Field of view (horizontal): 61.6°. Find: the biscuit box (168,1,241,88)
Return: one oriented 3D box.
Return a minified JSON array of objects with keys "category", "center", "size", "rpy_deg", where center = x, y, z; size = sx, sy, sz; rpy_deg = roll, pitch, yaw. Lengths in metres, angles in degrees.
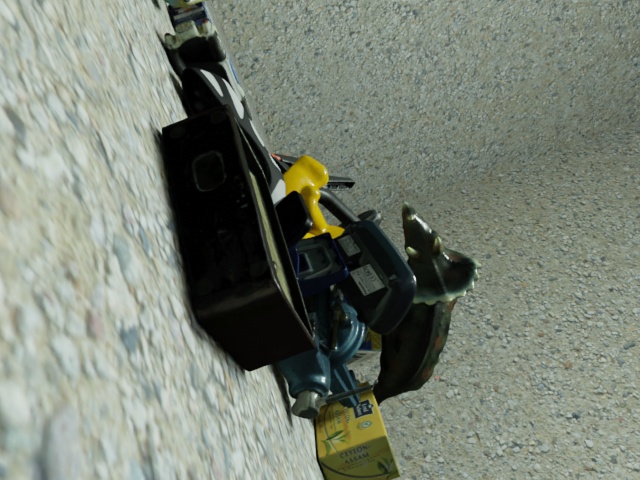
[{"category":"biscuit box","center":[-0.204,-0.343,0.978],"size":[0.202,0.063,0.059],"rpy_deg":[67,3,-68]}]

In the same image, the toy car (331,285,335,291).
[{"category":"toy car","center":[-0.027,0.075,0.870],"size":[0.161,0.103,0.109],"rpy_deg":[61,9,-71]}]

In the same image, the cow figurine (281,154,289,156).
[{"category":"cow figurine","center":[-0.098,-0.112,1.103],"size":[0.195,0.086,0.127],"rpy_deg":[-55,146,-78]}]

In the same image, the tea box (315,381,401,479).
[{"category":"tea box","center":[0.047,0.280,0.775],"size":[0.170,0.098,0.068],"rpy_deg":[-118,-172,-81]}]

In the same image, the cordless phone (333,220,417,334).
[{"category":"cordless phone","center":[0.076,0.077,0.734],"size":[0.147,0.089,0.184],"rpy_deg":[58,-6,42]}]

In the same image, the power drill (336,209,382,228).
[{"category":"power drill","center":[-0.002,-0.003,0.999],"size":[0.086,0.232,0.207],"rpy_deg":[54,11,19]}]

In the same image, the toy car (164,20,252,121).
[{"category":"toy car","center":[-0.157,-0.228,0.784],"size":[0.201,0.073,0.056],"rpy_deg":[68,4,-53]}]

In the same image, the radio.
[{"category":"radio","center":[-0.077,-0.008,0.501],"size":[0.131,0.073,0.230],"rpy_deg":[68,1,-57]}]

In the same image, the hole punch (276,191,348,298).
[{"category":"hole punch","center":[-0.036,0.020,0.643],"size":[0.092,0.116,0.142],"rpy_deg":[44,11,-29]}]

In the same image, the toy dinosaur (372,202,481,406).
[{"category":"toy dinosaur","center":[0.148,0.150,0.849],"size":[0.192,0.131,0.404],"rpy_deg":[-36,139,-74]}]

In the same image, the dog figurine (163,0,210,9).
[{"category":"dog figurine","center":[-0.228,-0.438,0.850],"size":[0.219,0.191,0.108],"rpy_deg":[19,-36,44]}]

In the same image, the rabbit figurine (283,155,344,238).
[{"category":"rabbit figurine","center":[-0.014,-0.018,0.804],"size":[0.173,0.122,0.162],"rpy_deg":[44,35,-11]}]

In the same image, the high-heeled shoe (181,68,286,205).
[{"category":"high-heeled shoe","center":[-0.116,-0.108,0.706],"size":[0.145,0.086,0.249],"rpy_deg":[44,24,-64]}]

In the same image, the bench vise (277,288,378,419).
[{"category":"bench vise","center":[0.011,0.161,0.726],"size":[0.224,0.129,0.240],"rpy_deg":[-106,172,-50]}]
